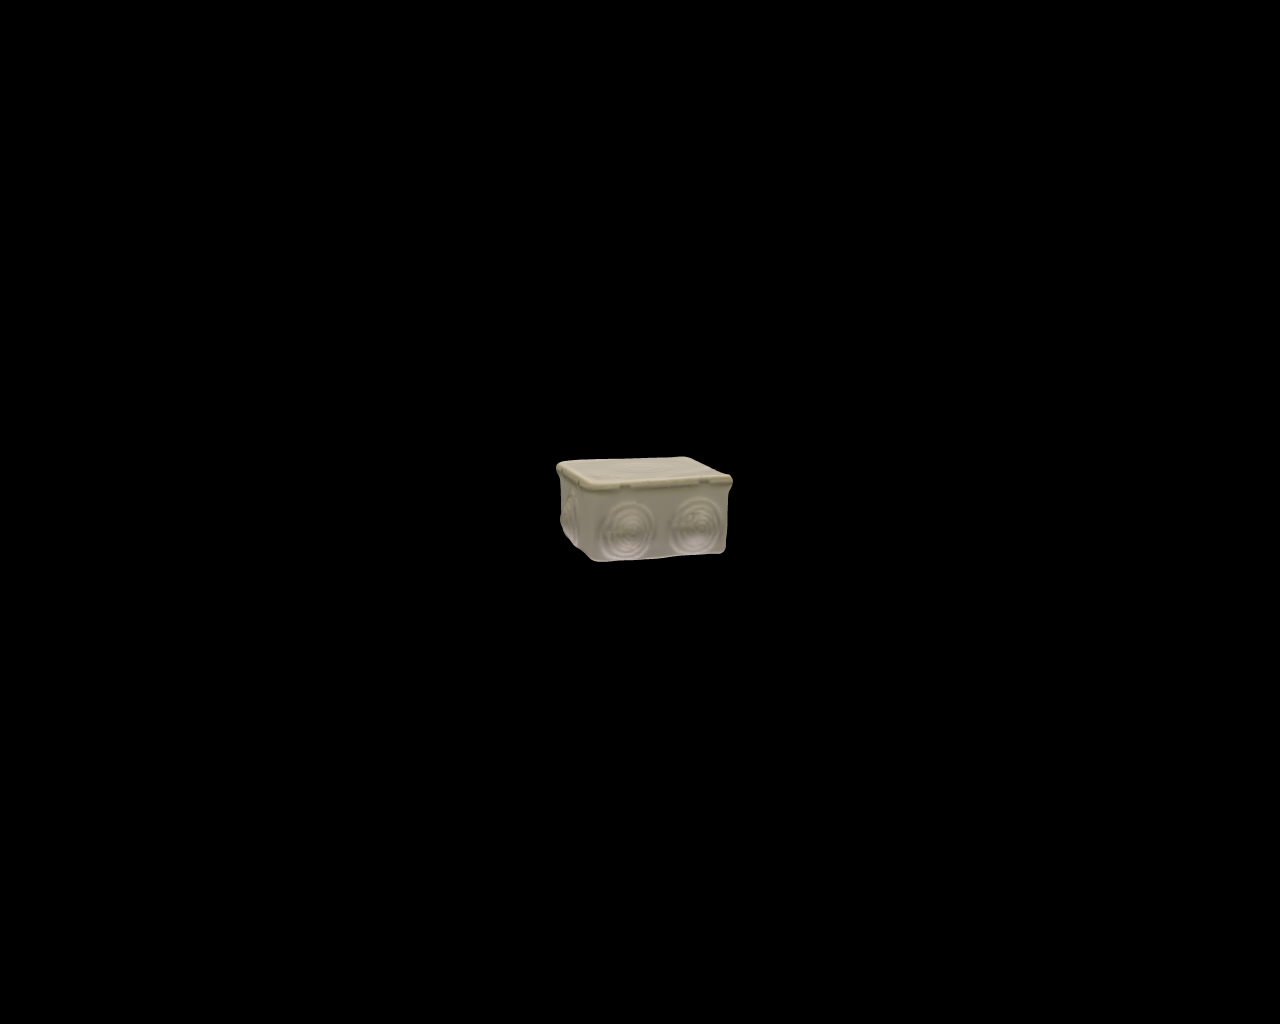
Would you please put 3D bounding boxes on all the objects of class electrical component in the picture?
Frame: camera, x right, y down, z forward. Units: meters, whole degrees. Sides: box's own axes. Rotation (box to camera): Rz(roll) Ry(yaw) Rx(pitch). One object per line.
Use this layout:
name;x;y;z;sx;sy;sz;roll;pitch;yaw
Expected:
electrical component;0.001;-0.003;0.650;0.100;0.048;0.100;-3;12;-16
